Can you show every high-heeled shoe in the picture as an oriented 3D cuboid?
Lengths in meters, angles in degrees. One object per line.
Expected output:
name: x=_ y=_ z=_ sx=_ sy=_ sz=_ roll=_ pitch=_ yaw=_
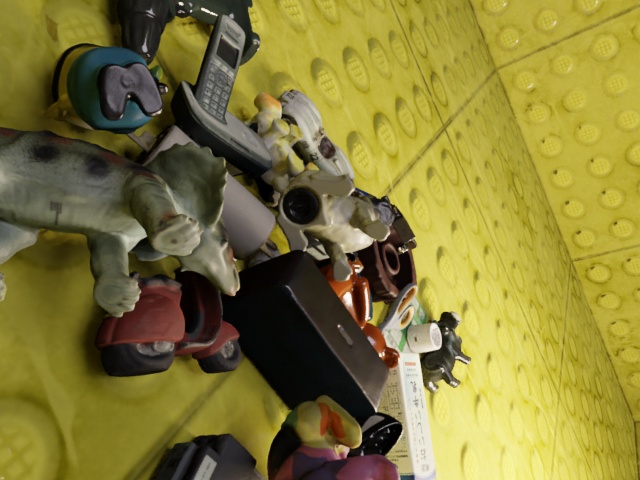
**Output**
high-heeled shoe: x=0.009 y=0.302 z=0.642 sx=0.086 sy=0.145 sz=0.249 roll=61 pitch=33 yaw=-15

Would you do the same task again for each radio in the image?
radio: x=-0.022 y=0.131 z=0.691 sx=0.229 sy=0.131 sz=0.073 roll=57 pitch=36 yaw=-21

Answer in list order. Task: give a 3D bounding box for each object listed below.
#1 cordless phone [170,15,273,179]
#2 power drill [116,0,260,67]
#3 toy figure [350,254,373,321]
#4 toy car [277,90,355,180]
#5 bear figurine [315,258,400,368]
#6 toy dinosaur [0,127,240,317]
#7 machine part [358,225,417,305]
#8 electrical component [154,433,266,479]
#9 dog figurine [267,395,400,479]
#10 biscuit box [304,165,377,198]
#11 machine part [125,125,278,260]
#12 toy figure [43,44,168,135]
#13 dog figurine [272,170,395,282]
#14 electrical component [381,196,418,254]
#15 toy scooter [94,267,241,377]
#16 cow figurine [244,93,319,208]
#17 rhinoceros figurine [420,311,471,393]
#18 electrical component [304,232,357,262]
cordless phone: x=-0.115 y=-0.186 z=0.708 sx=0.146 sy=0.089 sz=0.184 roll=30 pitch=66 yaw=-45
power drill: x=-0.181 y=-0.304 z=0.728 sx=0.207 sy=0.086 sz=0.232 roll=6 pitch=68 yaw=-46
toy figure: x=0.050 y=0.062 z=0.895 sx=0.058 sy=0.064 sz=0.154 roll=-6 pitch=71 yaw=-18
toy car: x=-0.008 y=-0.165 z=0.920 sx=0.201 sy=0.056 sz=0.073 roll=56 pitch=36 yaw=-23
bear figurine: x=0.026 y=0.129 z=0.782 sx=0.132 sy=0.120 sz=0.195 roll=-36 pitch=110 yaw=-52
toy dinosaur: x=-0.235 y=-0.038 z=0.468 sx=0.405 sy=0.131 sz=0.192 roll=14 pitch=27 yaw=-28
machine part: x=0.120 y=0.037 z=1.012 sx=0.179 sy=0.056 sz=0.179 roll=31 pitch=49 yaw=-45
electrical component: x=-0.112 y=0.273 z=0.561 sx=0.134 sy=0.058 sz=0.115 roll=56 pitch=34 yaw=-23
dog figurine: x=-0.035 y=0.270 z=0.530 sx=0.219 sy=0.192 sz=0.108 roll=-17 pitch=129 yaw=-35
biscuit box: x=0.017 y=-0.062 z=0.882 sx=0.202 sy=0.059 sz=0.063 roll=17 pitch=54 yaw=-44
machine part: x=-0.137 y=-0.054 z=0.646 sx=0.243 sy=0.079 sz=0.079 roll=44 pitch=42 yaw=-27
toy figure: x=-0.207 y=-0.149 z=0.522 sx=0.082 sy=0.180 sz=0.089 roll=17 pitch=89 yaw=-36
dog figurine: x=0.021 y=-0.045 z=0.764 sx=0.172 sy=0.121 sz=0.190 roll=50 pitch=16 yaw=-7
electrical component: x=0.139 y=-0.024 z=0.983 sx=0.102 sy=0.045 sz=0.078 roll=56 pitch=5 yaw=-27
toy scooter: x=-0.156 y=0.075 z=0.576 sx=0.183 sy=0.075 sz=0.135 roll=17 pitch=61 yaw=-55
cow figurine: x=-0.073 y=-0.133 z=0.794 sx=0.068 sy=0.098 sz=0.167 roll=16 pitch=44 yaw=-52
rhinoceros figurine: x=0.249 y=0.223 z=1.102 sx=0.112 sy=0.073 sz=0.190 roll=52 pitch=39 yaw=-10
electrical component: x=-0.002 y=-0.003 z=0.839 sx=0.119 sy=0.075 sz=0.048 roll=38 pitch=46 yaw=-36
